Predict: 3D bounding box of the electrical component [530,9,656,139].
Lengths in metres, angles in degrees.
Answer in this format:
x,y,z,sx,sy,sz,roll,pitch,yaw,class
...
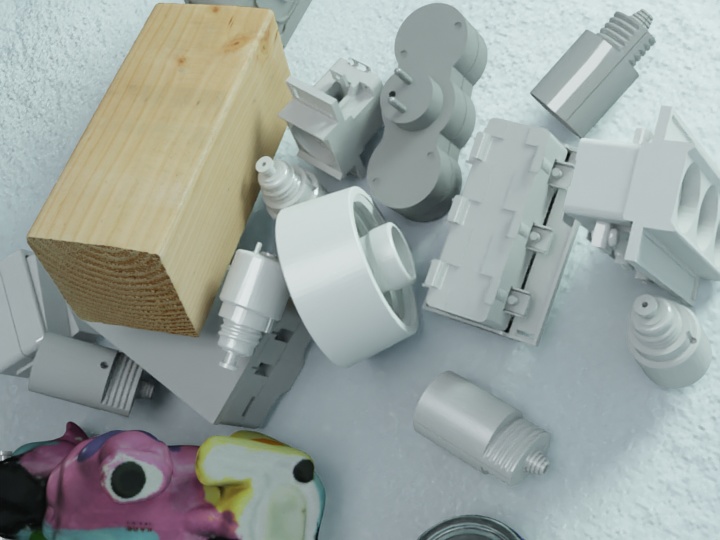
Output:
x,y,z,sx,sy,sz,roll,pitch,yaw,class
0.147,-0.124,0.653,0.081,0.043,0.043,-48,62,10,electrical component

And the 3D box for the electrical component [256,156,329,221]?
x,y,z,sx,sy,sz,roll,pitch,yaw,class
-0.046,-0.050,0.722,0.040,0.078,0.040,-12,58,21,electrical component

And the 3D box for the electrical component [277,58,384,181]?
x,y,z,sx,sy,sz,roll,pitch,yaw,class
-0.014,-0.103,0.719,0.042,0.081,0.063,33,72,29,electrical component

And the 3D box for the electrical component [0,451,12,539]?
x,y,z,sx,sy,sz,roll,pitch,yaw,class
-0.263,0.175,0.801,0.040,0.040,0.078,-17,71,24,electrical component

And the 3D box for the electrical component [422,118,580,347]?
x,y,z,sx,sy,sz,roll,pitch,yaw,class
0.087,-0.025,0.650,0.079,0.063,0.121,18,87,30,electrical component

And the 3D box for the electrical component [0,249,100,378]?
x,y,z,sx,sy,sz,roll,pitch,yaw,class
-0.240,0.039,0.808,0.061,0.062,0.096,-31,66,18,electrical component

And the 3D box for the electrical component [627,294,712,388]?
x,y,z,sx,sy,sz,roll,pitch,yaw,class
0.166,0.035,0.590,0.040,0.078,0.040,-15,57,23,electrical component

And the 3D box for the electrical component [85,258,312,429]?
x,y,z,sx,sy,sz,roll,pitch,yaw,class
-0.112,0.032,0.742,0.150,0.062,0.089,32,94,30,electrical component

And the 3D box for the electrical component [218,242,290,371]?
x,y,z,sx,sy,sz,roll,pitch,yaw,class
-0.068,0.023,0.660,0.040,0.040,0.078,18,86,30,electrical component

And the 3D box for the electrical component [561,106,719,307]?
x,y,z,sx,sy,sz,roll,pitch,yaw,class
0.159,-0.032,0.580,0.063,0.121,0.078,11,84,32,electrical component

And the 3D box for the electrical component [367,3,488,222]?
x,y,z,sx,sy,sz,roll,pitch,yaw,class
0.037,-0.106,0.689,0.052,0.074,0.138,8,82,29,electrical component

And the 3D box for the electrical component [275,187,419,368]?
x,y,z,sx,sy,sz,roll,pitch,yaw,class
0.000,0.000,0.668,0.060,0.108,0.108,-22,69,15,electrical component

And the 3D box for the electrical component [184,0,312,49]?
x,y,z,sx,sy,sz,roll,pitch,yaw,class
-0.070,-0.222,0.771,0.057,0.078,0.113,32,94,27,electrical component

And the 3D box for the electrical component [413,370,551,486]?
x,y,z,sx,sy,sz,roll,pitch,yaw,class
0.077,0.097,0.639,0.081,0.043,0.043,29,92,30,electrical component

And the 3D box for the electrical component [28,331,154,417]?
x,y,z,sx,sy,sz,roll,pitch,yaw,class
-0.184,0.074,0.749,0.081,0.043,0.043,16,85,-6,electrical component
